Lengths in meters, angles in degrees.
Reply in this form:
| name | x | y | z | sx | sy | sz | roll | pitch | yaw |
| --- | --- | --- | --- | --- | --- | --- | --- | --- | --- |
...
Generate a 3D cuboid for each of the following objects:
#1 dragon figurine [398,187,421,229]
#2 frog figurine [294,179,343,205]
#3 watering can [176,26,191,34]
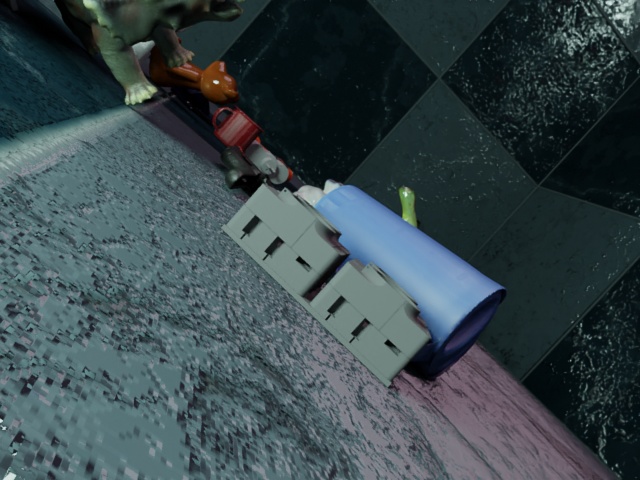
| name | x | y | z | sx | sy | sz | roll | pitch | yaw |
| --- | --- | --- | --- | --- | --- | --- | --- | --- | --- |
| dragon figurine | 0.139 | 0.073 | 0.871 | 0.249 | 0.122 | 0.401 | -98 | 170 | -45 |
| frog figurine | 0.003 | -0.053 | 1.045 | 0.161 | 0.120 | 0.138 | -24 | 70 | -46 |
| watering can | -0.361 | -0.459 | 0.902 | 0.106 | 0.223 | 0.344 | 63 | 14 | 23 |
